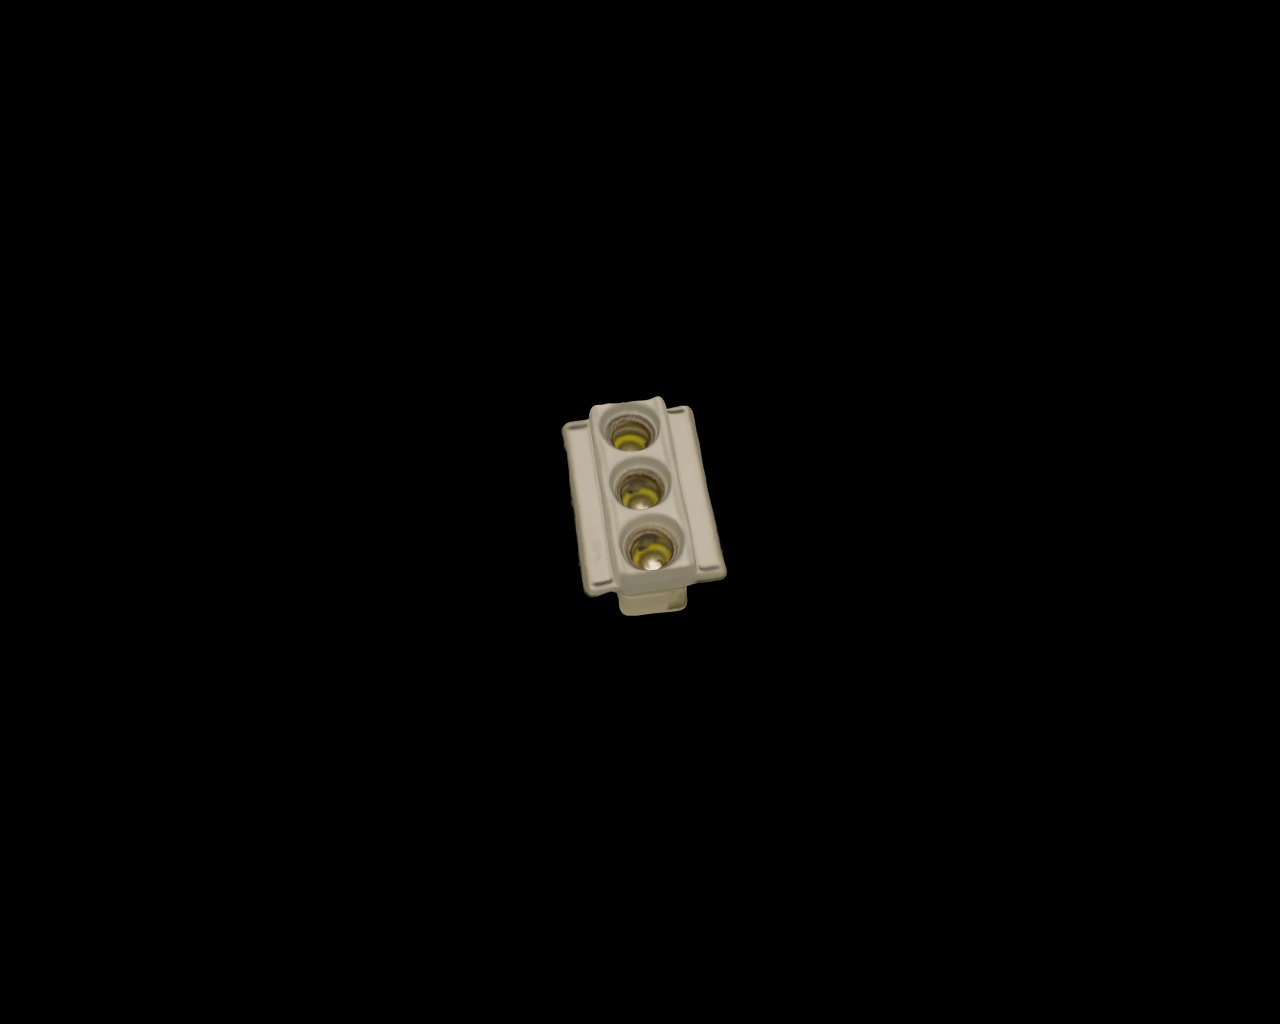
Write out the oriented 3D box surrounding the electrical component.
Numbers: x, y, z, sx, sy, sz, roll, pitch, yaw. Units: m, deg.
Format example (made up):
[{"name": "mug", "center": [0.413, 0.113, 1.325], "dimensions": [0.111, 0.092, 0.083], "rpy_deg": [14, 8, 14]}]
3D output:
[{"name": "electrical component", "center": [0.001, -0.003, 0.650], "dimensions": [0.079, 0.121, 0.063], "rpy_deg": [-7, -32, -5]}]
